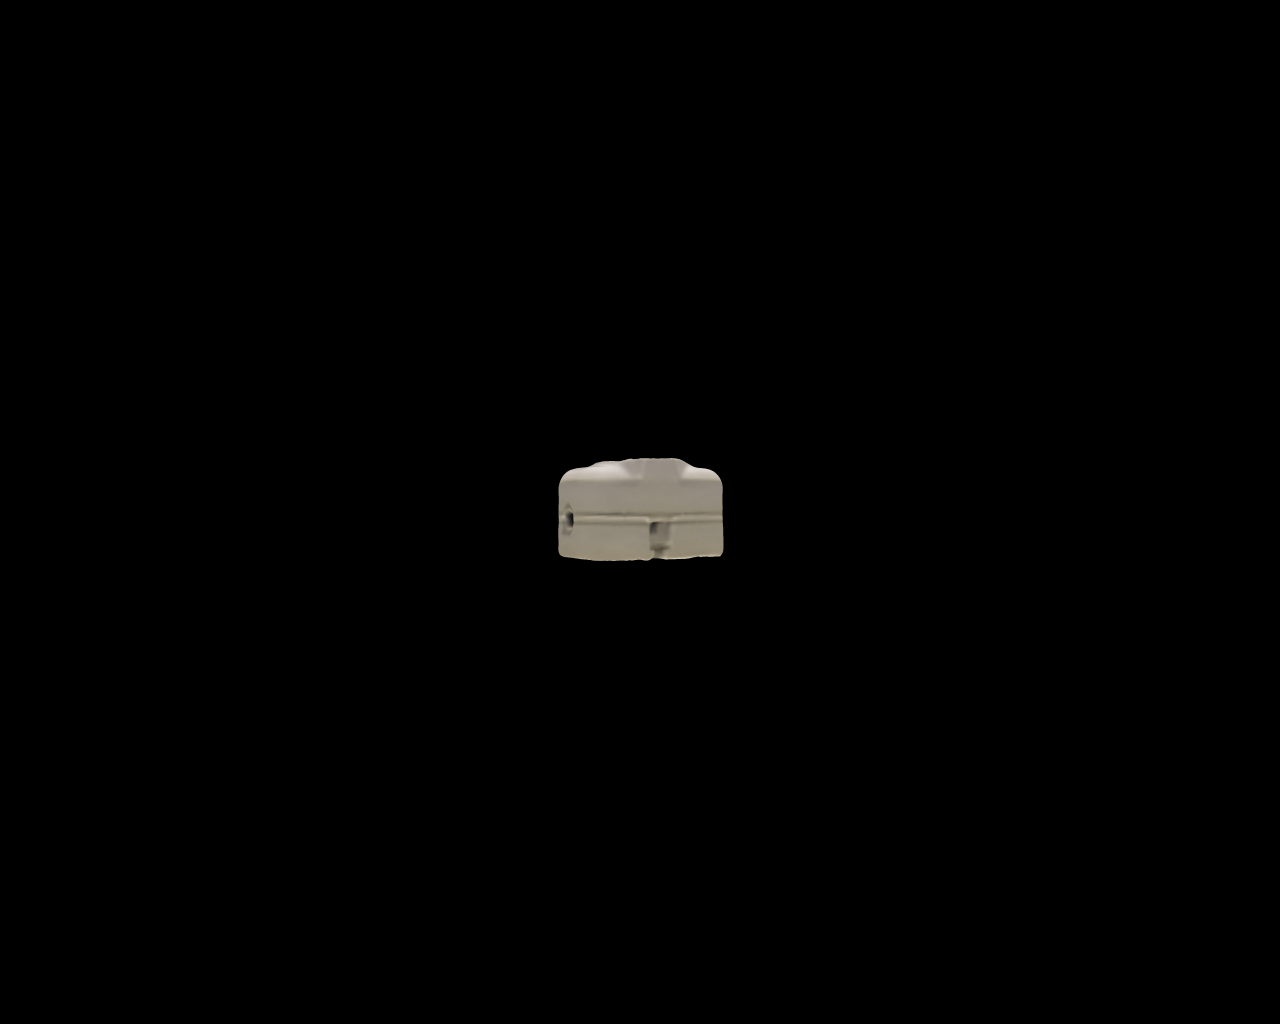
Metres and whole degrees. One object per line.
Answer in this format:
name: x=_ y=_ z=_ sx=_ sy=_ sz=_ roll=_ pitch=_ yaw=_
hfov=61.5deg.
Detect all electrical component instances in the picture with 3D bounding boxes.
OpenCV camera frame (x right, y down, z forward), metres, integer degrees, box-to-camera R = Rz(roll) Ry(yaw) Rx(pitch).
electrical component: x=0.001 y=-0.003 z=0.650 sx=0.095 sy=0.059 sz=0.053 roll=0 pitch=0 yaw=-25
